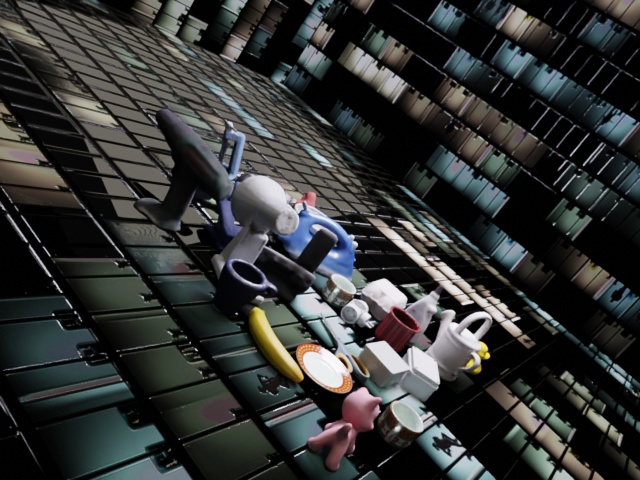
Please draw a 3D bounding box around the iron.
[{"bbox_3d":[0.014,0.006,1.549,0.259,0.141,0.118,29,19,-18],"label":"iron"}]

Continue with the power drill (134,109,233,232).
[{"bbox_3d":[-0.305,-0.135,1.223,0.229,0.208,0.076,38,18,9],"label":"power drill"}]

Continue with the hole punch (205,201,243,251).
[{"bbox_3d":[-0.195,-0.026,1.338,0.109,0.091,0.100,16,27,-46],"label":"hole punch"}]

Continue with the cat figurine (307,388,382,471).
[{"bbox_3d":[0.053,0.297,0.938,0.067,0.117,0.128,40,19,14],"label":"cat figurine"}]

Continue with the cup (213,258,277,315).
[{"bbox_3d":[-0.150,0.101,1.098,0.118,0.095,0.091,27,20,-24],"label":"cup"}]

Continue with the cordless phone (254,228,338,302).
[{"bbox_3d":[-0.057,0.031,1.290,0.148,0.185,0.094,31,19,-14],"label":"cordless phone"}]

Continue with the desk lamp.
[{"bbox_3d":[-0.133,-0.010,1.213,0.118,0.213,0.202,22,23,-35],"label":"desk lamp"}]

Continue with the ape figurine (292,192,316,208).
[{"bbox_3d":[-0.044,-0.113,1.817,0.078,0.092,0.076,21,23,-38],"label":"ape figurine"}]

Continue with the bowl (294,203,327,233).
[{"bbox_3d":[-0.022,-0.031,1.681,0.168,0.074,0.167,32,19,-12],"label":"bowl"}]

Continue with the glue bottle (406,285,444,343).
[{"bbox_3d":[0.272,0.186,1.512,0.037,0.173,0.078,17,26,-44],"label":"glue bottle"}]

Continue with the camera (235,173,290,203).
[{"bbox_3d":[-0.168,-0.138,1.645,0.136,0.100,0.143,40,19,12],"label":"camera"}]

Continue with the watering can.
[{"bbox_3d":[0.356,0.253,1.462,0.172,0.194,0.101,46,21,30],"label":"watering can"}]

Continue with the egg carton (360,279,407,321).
[{"bbox_3d":[0.173,0.162,1.560,0.107,0.069,0.151,42,19,17],"label":"egg carton"}]

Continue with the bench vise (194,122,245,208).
[{"bbox_3d":[-0.231,-0.180,1.447,0.208,0.219,0.121,19,24,-40],"label":"bench vise"}]

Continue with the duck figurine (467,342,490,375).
[{"bbox_3d":[0.424,0.319,1.594,0.105,0.086,0.077,28,20,-21],"label":"duck figurine"}]
